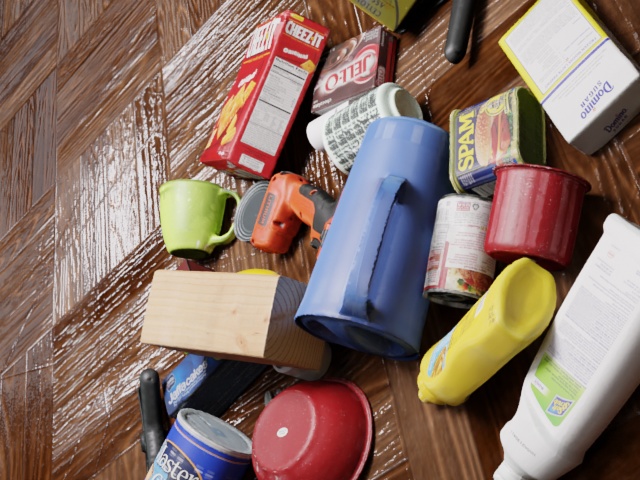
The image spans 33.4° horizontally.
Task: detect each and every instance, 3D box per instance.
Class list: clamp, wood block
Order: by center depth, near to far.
[{"bbox_3d":[-0.097,0.088,1.200,0.207,0.090,0.090,0,75,43],"label":"wood block"},{"bbox_3d":[0.172,-0.306,1.245,0.210,0.036,0.165,-54,34,15],"label":"clamp"},{"bbox_3d":[-0.210,0.247,1.351,0.120,0.039,0.171,98,160,-64],"label":"clamp"}]

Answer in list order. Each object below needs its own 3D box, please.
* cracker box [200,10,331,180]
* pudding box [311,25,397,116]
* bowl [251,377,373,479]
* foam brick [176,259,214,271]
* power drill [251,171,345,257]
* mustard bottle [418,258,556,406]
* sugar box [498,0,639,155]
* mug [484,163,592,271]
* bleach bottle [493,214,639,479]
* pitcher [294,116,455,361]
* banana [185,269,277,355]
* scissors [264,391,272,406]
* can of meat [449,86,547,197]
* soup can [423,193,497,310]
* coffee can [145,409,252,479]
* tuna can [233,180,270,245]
[{"bbox_3d":[-0.078,-0.190,1.427,0.213,0.072,0.164,-68,18,-3],"label":"cracker box"},{"bbox_3d":[0.043,-0.208,1.347,0.114,0.039,0.090,-18,56,45],"label":"pudding box"},{"bbox_3d":[-0.022,0.214,1.148,0.162,0.055,0.162,-27,46,32],"label":"bowl"},{"bbox_3d":[-0.178,0.075,1.444,0.078,0.052,0.051,-50,38,19],"label":"foam brick"},{"bbox_3d":[-0.008,0.002,1.274,0.188,0.057,0.184,23,93,52],"label":"power drill"},{"bbox_3d":[0.143,0.102,0.994,0.192,0.058,0.096,-55,3,47],"label":"mustard bottle"},{"bbox_3d":[0.254,-0.173,1.061,0.093,0.048,0.176,-46,44,24],"label":"sugar box"},{"bbox_3d":[0.199,-0.018,1.011,0.117,0.093,0.081,139,144,-79],"label":"mug"},{"bbox_3d":[0.224,0.108,0.917,0.251,0.068,0.103,-59,33,12],"label":"bleach bottle"},{"bbox_3d":[0.069,-0.006,1.114,0.149,0.144,0.242,-6,62,54],"label":"pitcher"},{"bbox_3d":[-0.112,0.079,1.377,0.198,0.037,0.069,-36,61,35],"label":"banana"},{"bbox_3d":[-0.055,0.270,1.206,0.096,0.016,0.202,-52,38,17],"label":"scissors"},{"bbox_3d":[0.183,-0.099,1.095,0.084,0.057,0.102,-20,55,41],"label":"can of meat"},{"bbox_3d":[0.144,0.012,1.062,0.069,0.068,0.102,-6,68,50],"label":"soup can"},{"bbox_3d":[-0.150,0.283,1.243,0.103,0.102,0.140,33,96,54],"label":"coffee can"},{"bbox_3d":[-0.073,-0.033,1.393,0.086,0.033,0.086,-29,49,39],"label":"tuna can"}]
